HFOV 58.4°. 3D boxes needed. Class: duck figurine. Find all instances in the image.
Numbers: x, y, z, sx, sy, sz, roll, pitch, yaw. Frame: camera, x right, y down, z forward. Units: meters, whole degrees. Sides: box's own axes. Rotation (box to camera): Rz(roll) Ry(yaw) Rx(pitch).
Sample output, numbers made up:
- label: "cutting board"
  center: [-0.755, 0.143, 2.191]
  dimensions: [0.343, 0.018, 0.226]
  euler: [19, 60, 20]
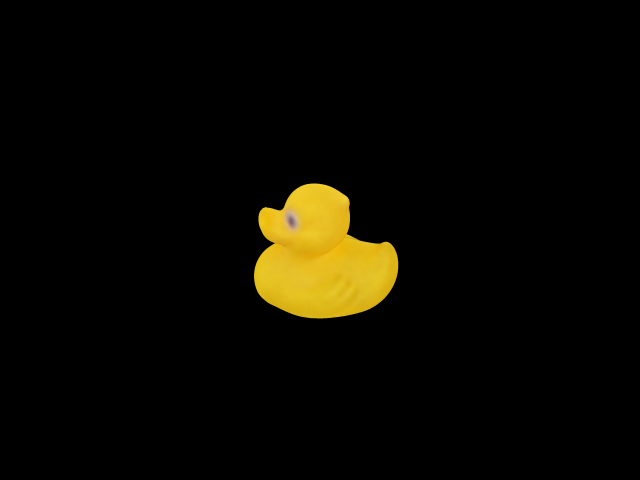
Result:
- label: "duck figurine"
  center: [0.004, 0.001, 0.400]
  dimensions: [0.104, 0.086, 0.077]
  euler: [4, 39, 5]
